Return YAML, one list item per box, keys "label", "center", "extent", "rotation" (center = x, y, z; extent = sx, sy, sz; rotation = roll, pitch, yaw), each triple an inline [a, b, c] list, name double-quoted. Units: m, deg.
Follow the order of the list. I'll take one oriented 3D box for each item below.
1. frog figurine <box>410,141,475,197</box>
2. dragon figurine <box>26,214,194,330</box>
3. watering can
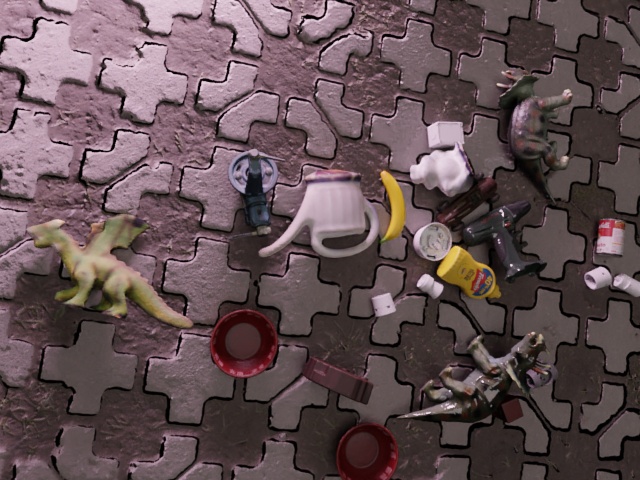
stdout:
- label: "frog figurine"
  center: [0.332, -0.178, 1.396]
  extent: [0.158, 0.138, 0.122]
  rotation: [-24, -12, 22]
- label: "dragon figurine"
  center: [-0.471, 0.053, 1.197]
  extent: [0.409, 0.246, 0.121]
  rotation: [14, -16, -12]
- label: "watering can"
  center: [0.004, -0.065, 1.286]
  extent: [0.349, 0.225, 0.103]
  rotation: [-4, -3, -30]
